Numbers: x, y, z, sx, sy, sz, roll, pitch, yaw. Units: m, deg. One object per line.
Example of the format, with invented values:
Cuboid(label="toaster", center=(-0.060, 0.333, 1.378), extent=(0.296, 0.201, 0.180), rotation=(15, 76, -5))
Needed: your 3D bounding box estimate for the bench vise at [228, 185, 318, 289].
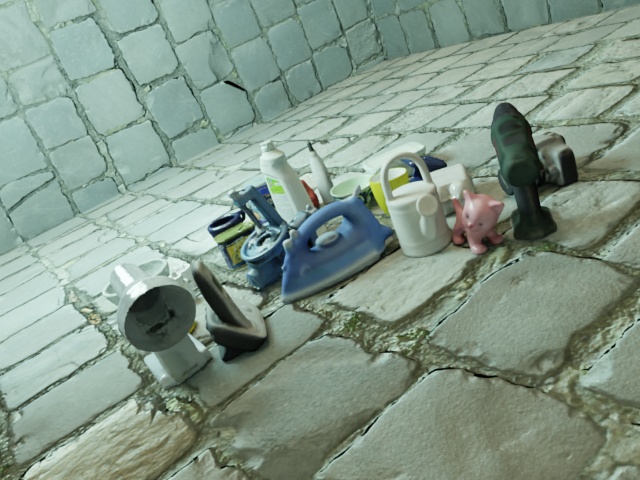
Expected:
Cuboid(label="bench vise", center=(-0.103, -0.034, 1.219), extent=(0.121, 0.220, 0.208), rotation=(-3, 28, 40))

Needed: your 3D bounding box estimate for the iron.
Cuboid(label="iron", center=(0.010, 0.004, 1.126), extent=(0.259, 0.142, 0.118), rotation=(-31, 23, -20))

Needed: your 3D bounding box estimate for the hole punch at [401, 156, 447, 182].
Cuboid(label="hole punch", center=(0.253, -0.178, 1.394), extent=(0.101, 0.091, 0.108), rotation=(-24, 21, -4))

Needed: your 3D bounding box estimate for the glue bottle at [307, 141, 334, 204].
Cuboid(label="glue bottle", center=(0.000, -0.188, 1.551), extent=(0.037, 0.173, 0.078), rotation=(-17, 22, 12))

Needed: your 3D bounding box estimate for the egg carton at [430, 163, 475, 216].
Cuboid(label="egg carton", center=(0.278, -0.109, 1.233), extent=(0.107, 0.069, 0.150), rotation=(-16, 22, 15))

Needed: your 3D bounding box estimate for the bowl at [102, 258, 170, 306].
Cuboid(label="bowl", center=(-0.429, 0.117, 1.378), extent=(0.167, 0.075, 0.167), rotation=(-19, 21, 8))

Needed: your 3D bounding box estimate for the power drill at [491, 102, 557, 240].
Cuboid(label="power drill", center=(0.347, -0.117, 0.994), extent=(0.075, 0.209, 0.230), rotation=(-15, 22, 18))

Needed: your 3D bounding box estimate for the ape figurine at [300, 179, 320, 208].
Cuboid(label="ape figurine", center=(-0.043, -0.119, 1.540), extent=(0.076, 0.092, 0.077), rotation=(-35, 25, -30))

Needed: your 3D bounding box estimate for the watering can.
Cuboid(label="watering can", center=(0.179, -0.073, 1.072), extent=(0.101, 0.194, 0.172), rotation=(-32, 23, -23))

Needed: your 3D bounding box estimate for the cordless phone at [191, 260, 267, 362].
Cuboid(label="cordless phone", center=(-0.170, 0.102, 1.006), extent=(0.094, 0.185, 0.147), rotation=(-25, 21, -7))

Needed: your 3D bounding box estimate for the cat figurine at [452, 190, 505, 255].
Cuboid(label="cat figurine", center=(0.274, -0.043, 1.013), extent=(0.067, 0.118, 0.127), rotation=(-27, 22, -12))

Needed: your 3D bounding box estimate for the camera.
Cuboid(label="camera", center=(0.423, -0.156, 1.161), extent=(0.137, 0.101, 0.143), rotation=(-24, 21, -4))

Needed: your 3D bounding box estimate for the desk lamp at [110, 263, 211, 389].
Cuboid(label="desk lamp", center=(-0.278, 0.143, 0.976), extent=(0.118, 0.214, 0.202), rotation=(-32, 24, -24))

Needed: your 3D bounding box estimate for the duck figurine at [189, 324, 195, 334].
Cuboid(label="duck figurine", center=(-0.302, 0.151, 1.155), extent=(0.077, 0.086, 0.104), rotation=(-28, 22, -15))

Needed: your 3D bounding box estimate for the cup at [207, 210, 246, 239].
Cuboid(label="cup", center=(-0.220, -0.016, 1.463), extent=(0.091, 0.095, 0.118), rotation=(-2, 29, 41))
